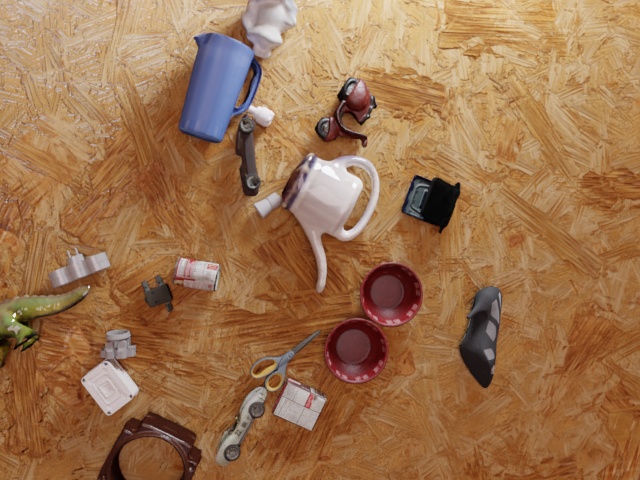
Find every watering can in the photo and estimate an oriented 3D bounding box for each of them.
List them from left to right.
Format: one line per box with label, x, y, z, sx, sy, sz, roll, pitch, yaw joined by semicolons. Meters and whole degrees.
watering can;0.004;-0.064;1.266;0.224;0.349;0.104;29;-4;-4

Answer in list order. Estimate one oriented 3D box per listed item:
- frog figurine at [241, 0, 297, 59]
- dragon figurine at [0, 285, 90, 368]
frog figurine;-0.125;-0.537;1.278;0.138;0.156;0.125;-7;31;-16
dragon figurine;-0.750;0.157;1.190;0.411;0.244;0.121;-39;-6;-3
